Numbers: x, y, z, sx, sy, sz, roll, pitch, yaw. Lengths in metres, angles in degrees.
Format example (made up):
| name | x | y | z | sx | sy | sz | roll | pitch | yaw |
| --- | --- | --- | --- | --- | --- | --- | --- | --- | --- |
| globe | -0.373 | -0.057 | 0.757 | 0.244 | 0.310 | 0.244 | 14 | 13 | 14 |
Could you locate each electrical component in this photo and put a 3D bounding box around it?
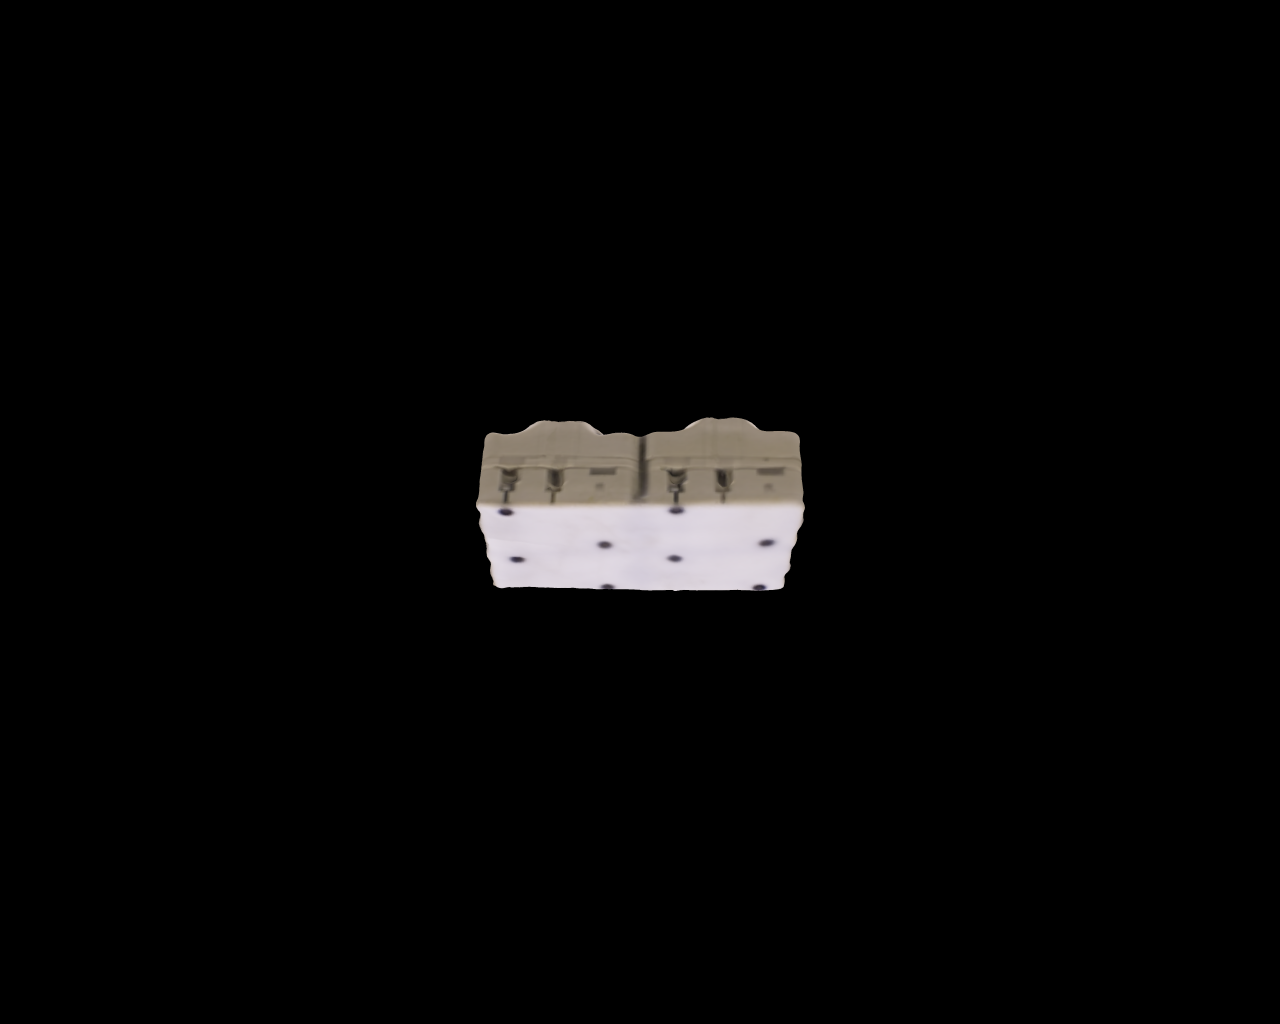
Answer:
| name | x | y | z | sx | sy | sz | roll | pitch | yaw |
| --- | --- | --- | --- | --- | --- | --- | --- | --- | --- |
| electrical component | 0.001 | -0.003 | 0.650 | 0.186 | 0.060 | 0.105 | 0 | -32 | 0 |
